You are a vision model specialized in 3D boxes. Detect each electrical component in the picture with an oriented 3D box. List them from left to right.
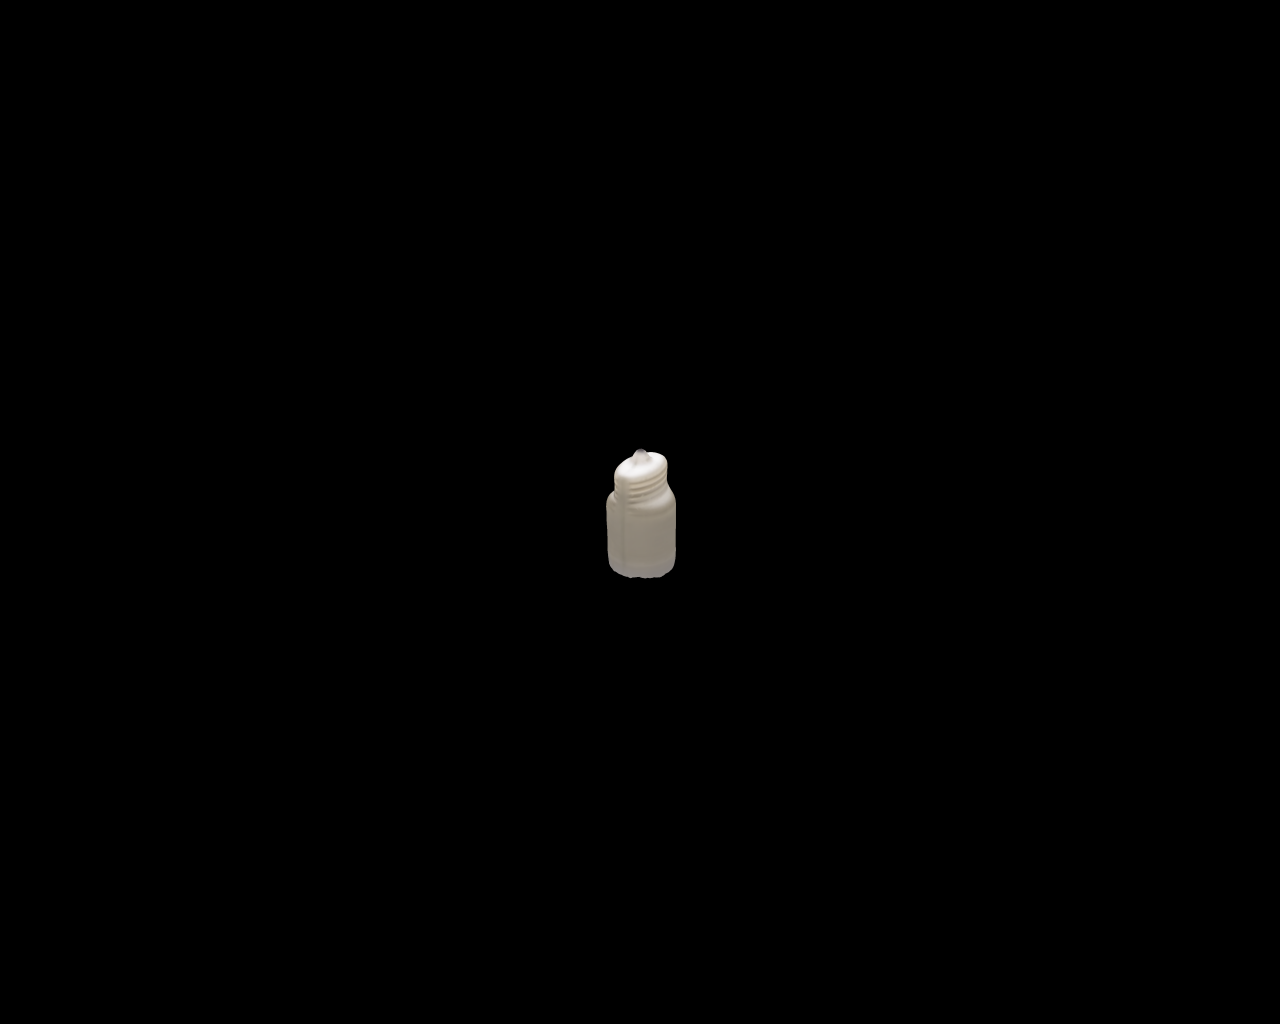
[{"bbox_3d":[0.001,-0.003,0.650,0.043,0.080,0.043,0,28,0],"label":"electrical component"}]
